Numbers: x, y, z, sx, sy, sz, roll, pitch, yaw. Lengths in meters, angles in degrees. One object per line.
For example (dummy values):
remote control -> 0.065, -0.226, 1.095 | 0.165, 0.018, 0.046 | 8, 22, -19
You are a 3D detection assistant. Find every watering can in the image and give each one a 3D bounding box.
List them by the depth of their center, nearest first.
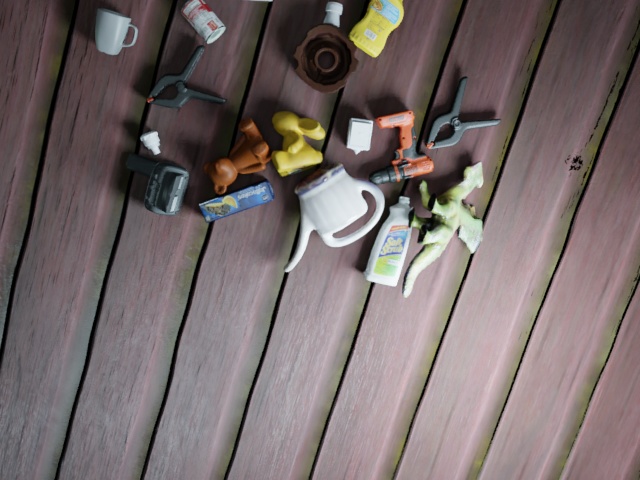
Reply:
watering can -> 0.004, -0.072, 1.425 | 0.347, 0.223, 0.105 | -31, 7, 4

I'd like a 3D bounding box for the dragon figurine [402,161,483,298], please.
dragon figurine -> 0.360, -0.025, 1.415 | 0.242, 0.410, 0.122 | 14, 0, -24
